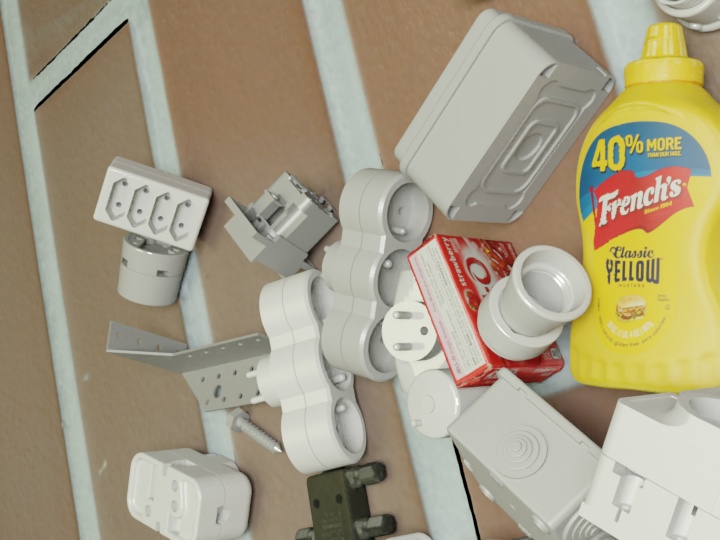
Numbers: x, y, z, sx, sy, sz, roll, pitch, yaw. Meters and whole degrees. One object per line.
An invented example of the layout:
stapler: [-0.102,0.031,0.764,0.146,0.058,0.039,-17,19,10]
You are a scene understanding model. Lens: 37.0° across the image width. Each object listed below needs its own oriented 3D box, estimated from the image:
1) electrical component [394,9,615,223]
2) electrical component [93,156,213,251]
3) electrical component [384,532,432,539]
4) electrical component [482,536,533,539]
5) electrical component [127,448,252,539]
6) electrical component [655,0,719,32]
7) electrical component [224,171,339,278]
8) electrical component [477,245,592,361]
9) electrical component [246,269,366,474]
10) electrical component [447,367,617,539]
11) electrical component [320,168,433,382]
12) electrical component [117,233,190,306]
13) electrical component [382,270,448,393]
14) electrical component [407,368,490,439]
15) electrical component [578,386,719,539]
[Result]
electrical component: [0.082,-0.088,0.629,0.057,0.078,0.113,51,122,31]
electrical component: [-0.168,-0.060,0.891,0.075,0.083,0.047,-97,27,-70]
electrical component: [0.022,0.224,0.691,0.059,0.054,0.095,-31,66,40]
electrical component: [0.088,0.196,0.627,0.080,0.051,0.080,-3,86,45]
electrical component: [-0.131,0.176,0.843,0.095,0.059,0.053,13,97,45]
electrical component: [0.170,-0.151,0.555,0.048,0.062,0.048,-3,86,45]
electrical component: [-0.054,-0.033,0.771,0.064,0.081,0.042,-44,56,8]
electrical component: [0.092,0.019,0.576,0.045,0.045,0.055,69,154,23]
electrical component: [-0.048,0.075,0.756,0.074,0.052,0.138,-18,74,24]
electrical component: [0.099,0.113,0.587,0.048,0.099,0.100,-41,51,-9]
electrical component: [0.000,0.000,0.726,0.074,0.052,0.138,12,96,45]
electrical component: [-0.175,0.000,0.902,0.055,0.055,0.047,30,113,42]
electrical component: [0.039,0.038,0.666,0.043,0.079,0.077,-2,86,28]
electrical component: [0.063,0.078,0.638,0.040,0.078,0.040,-3,86,45]
electrical component: [0.181,0.090,0.468,0.089,0.150,0.061,27,108,43]
